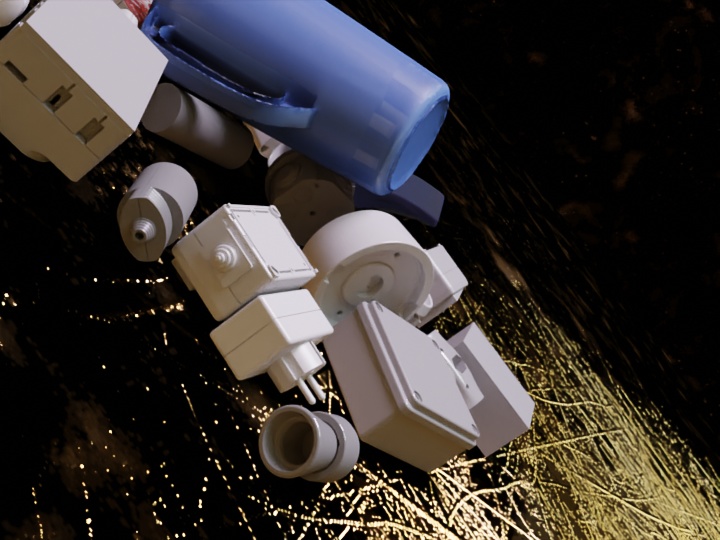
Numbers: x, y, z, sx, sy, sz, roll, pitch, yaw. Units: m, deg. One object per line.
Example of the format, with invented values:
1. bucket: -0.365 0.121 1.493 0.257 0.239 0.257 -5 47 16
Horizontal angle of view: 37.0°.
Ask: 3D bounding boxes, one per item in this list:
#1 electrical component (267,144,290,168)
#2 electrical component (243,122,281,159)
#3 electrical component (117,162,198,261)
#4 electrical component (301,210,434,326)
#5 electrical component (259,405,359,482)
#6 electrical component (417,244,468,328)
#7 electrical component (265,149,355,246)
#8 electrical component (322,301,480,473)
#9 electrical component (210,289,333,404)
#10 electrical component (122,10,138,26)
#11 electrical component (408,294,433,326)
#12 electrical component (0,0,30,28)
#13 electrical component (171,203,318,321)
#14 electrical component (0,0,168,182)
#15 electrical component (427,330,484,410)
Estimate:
1. electrical component: -0.057 -0.088 1.010 0.079 0.043 0.077 44 -9 51
2. electrical component: -0.055 -0.141 1.069 0.113 0.078 0.057 29 30 -55
3. electrical component: -0.135 -0.037 0.700 0.043 0.043 0.081 48 17 -17
4. electrical component: 0.000 0.000 0.889 0.108 0.108 0.060 36 18 -45
5. electrical component: -0.031 0.111 0.679 0.055 0.045 0.045 26 31 -58
6. electrical component: 0.071 0.017 1.119 0.061 0.062 0.096 55 16 5
7. electrical component: -0.043 -0.065 0.945 0.080 0.080 0.051 42 25 -34
8. electrical component: 0.032 0.094 0.864 0.109 0.056 0.108 35 25 -47
9. electrical component: -0.049 0.058 0.734 0.075 0.047 0.083 56 17 9
10. electrical component: -0.192 -0.172 0.819 0.043 0.043 0.081 46 18 -25
11. electrical component: 0.029 0.029 0.988 0.058 0.057 0.078 35 24 -46
12. electrical component: -0.241 -0.187 0.717 0.048 0.048 0.062 49 10 -14
13. electrical component: -0.084 -0.004 0.739 0.061 0.061 0.096 56 16 9
14. electrical component: -0.189 -0.130 0.707 0.089 0.062 0.150 47 17 -22
15. electrical component: 0.070 0.100 0.978 0.077 0.043 0.079 55 17 4
